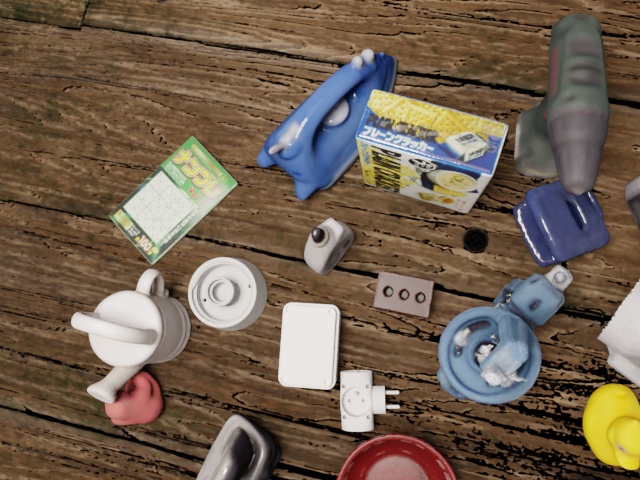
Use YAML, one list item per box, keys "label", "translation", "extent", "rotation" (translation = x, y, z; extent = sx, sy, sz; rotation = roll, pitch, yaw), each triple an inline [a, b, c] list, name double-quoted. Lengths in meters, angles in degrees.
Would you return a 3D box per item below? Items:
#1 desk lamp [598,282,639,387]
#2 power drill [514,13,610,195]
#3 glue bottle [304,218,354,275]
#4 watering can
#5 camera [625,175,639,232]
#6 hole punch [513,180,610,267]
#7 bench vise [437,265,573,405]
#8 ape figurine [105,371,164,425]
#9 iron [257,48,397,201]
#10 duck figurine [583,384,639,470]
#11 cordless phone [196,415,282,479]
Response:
- label: "desk lamp"
  translation: [0.417, 0.119, 0.666]
  extent: [0.203, 0.213, 0.118]
  rotation: [37, 88, 11]
- label: "power drill"
  translation: [0.305, -0.148, 0.721]
  extent: [0.075, 0.208, 0.230]
  rotation: [4, 82, 8]
- label: "glue bottle"
  translation: [0.007, 0.003, 0.752]
  extent: [0.037, 0.173, 0.078]
  rotation: [39, 88, 11]
- label: "watering can"
  translation: [-0.250, 0.125, 0.754]
  extent: [0.101, 0.194, 0.173]
  rotation: [-5, 81, 6]
- label: "camera"
  translation: [0.494, -0.039, 0.737]
  extent: [0.136, 0.101, 0.143]
  rotation: [-21, 80, 4]
- label: "hole punch"
  translation: [0.324, -0.029, 0.761]
  extent: [0.101, 0.091, 0.108]
  rotation: [-23, 80, 3]
- label: "bench vise"
  translation: [0.220, 0.106, 0.688]
  extent: [0.121, 0.220, 0.207]
  rotation: [25, 85, 10]
- label: "ape figurine"
  translation: [-0.264, 0.225, 0.793]
  extent: [0.076, 0.092, 0.078]
  rotation: [44, 89, 11]
- label: "iron"
  translation: [0.020, -0.187, 0.795]
  extent: [0.118, 0.141, 0.258]
  rotation: [40, 88, 11]
- label: "duck figurine"
  translation: [0.380, 0.236, 0.718]
  extent: [0.077, 0.086, 0.104]
  rotation: [3, 82, 7]
- label: "cordless phone"
  translation: [-0.124, 0.307, 0.717]
  extent: [0.094, 0.185, 0.148]
  rotation: [24, 85, 10]
